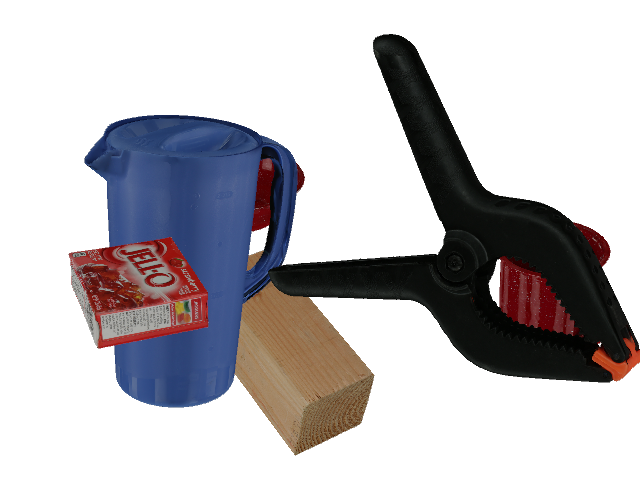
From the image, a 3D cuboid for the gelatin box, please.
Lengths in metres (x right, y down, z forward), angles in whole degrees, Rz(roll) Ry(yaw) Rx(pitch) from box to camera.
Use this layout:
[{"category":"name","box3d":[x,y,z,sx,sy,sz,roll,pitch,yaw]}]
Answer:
[{"category":"gelatin box","box3d":[-0.121,0.031,0.701,0.073,0.030,0.089,-9,28,-20]}]

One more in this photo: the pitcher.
[{"category":"pitcher","box3d":[-0.114,0.017,0.938,0.149,0.243,0.144,10,22,14]}]

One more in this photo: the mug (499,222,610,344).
[{"category":"mug","box3d":[0.198,0.045,0.885,0.093,0.081,0.117,-20,34,-25]}]

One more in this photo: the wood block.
[{"category":"wood block","box3d":[-0.042,0.117,1.162,0.090,0.090,0.206,-20,51,-29]}]

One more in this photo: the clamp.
[{"category":"clamp","box3d":[0.077,-0.002,0.562,0.210,0.165,0.036,29,25,25]}]

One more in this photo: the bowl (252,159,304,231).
[{"category":"bowl","box3d":[-0.101,-0.055,1.323,0.162,0.055,0.162,0,31,0]}]
